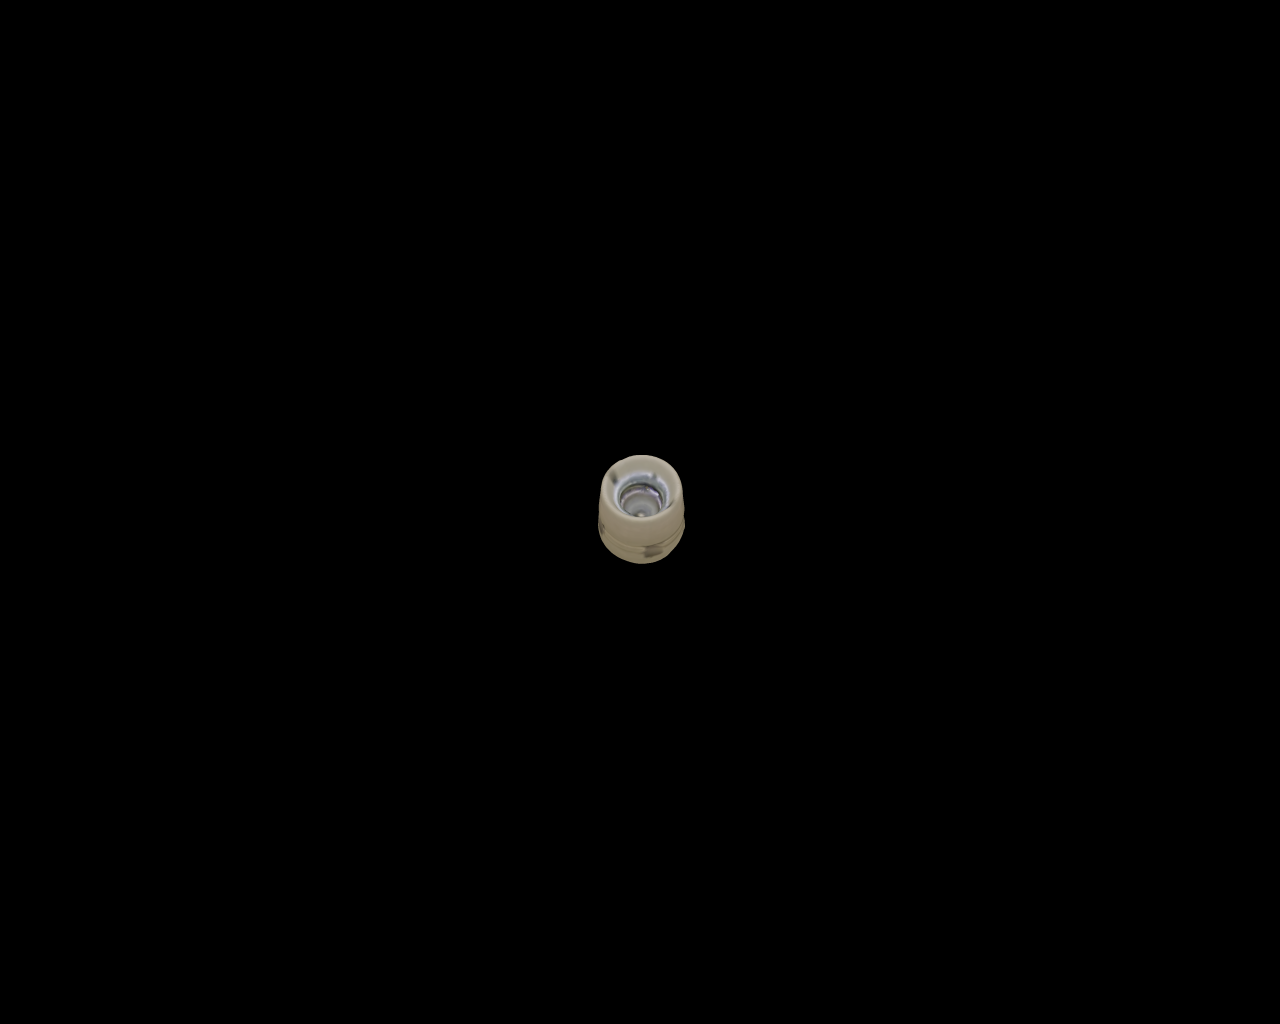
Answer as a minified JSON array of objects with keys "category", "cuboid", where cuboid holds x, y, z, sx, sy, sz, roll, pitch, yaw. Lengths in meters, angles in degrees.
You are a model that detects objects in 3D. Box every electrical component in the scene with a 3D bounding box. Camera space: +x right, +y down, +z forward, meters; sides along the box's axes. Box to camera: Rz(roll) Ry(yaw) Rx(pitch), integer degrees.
[{"category":"electrical component","cuboid":[0.001,-0.003,0.650,0.055,0.055,0.047,0,-32,0]}]
